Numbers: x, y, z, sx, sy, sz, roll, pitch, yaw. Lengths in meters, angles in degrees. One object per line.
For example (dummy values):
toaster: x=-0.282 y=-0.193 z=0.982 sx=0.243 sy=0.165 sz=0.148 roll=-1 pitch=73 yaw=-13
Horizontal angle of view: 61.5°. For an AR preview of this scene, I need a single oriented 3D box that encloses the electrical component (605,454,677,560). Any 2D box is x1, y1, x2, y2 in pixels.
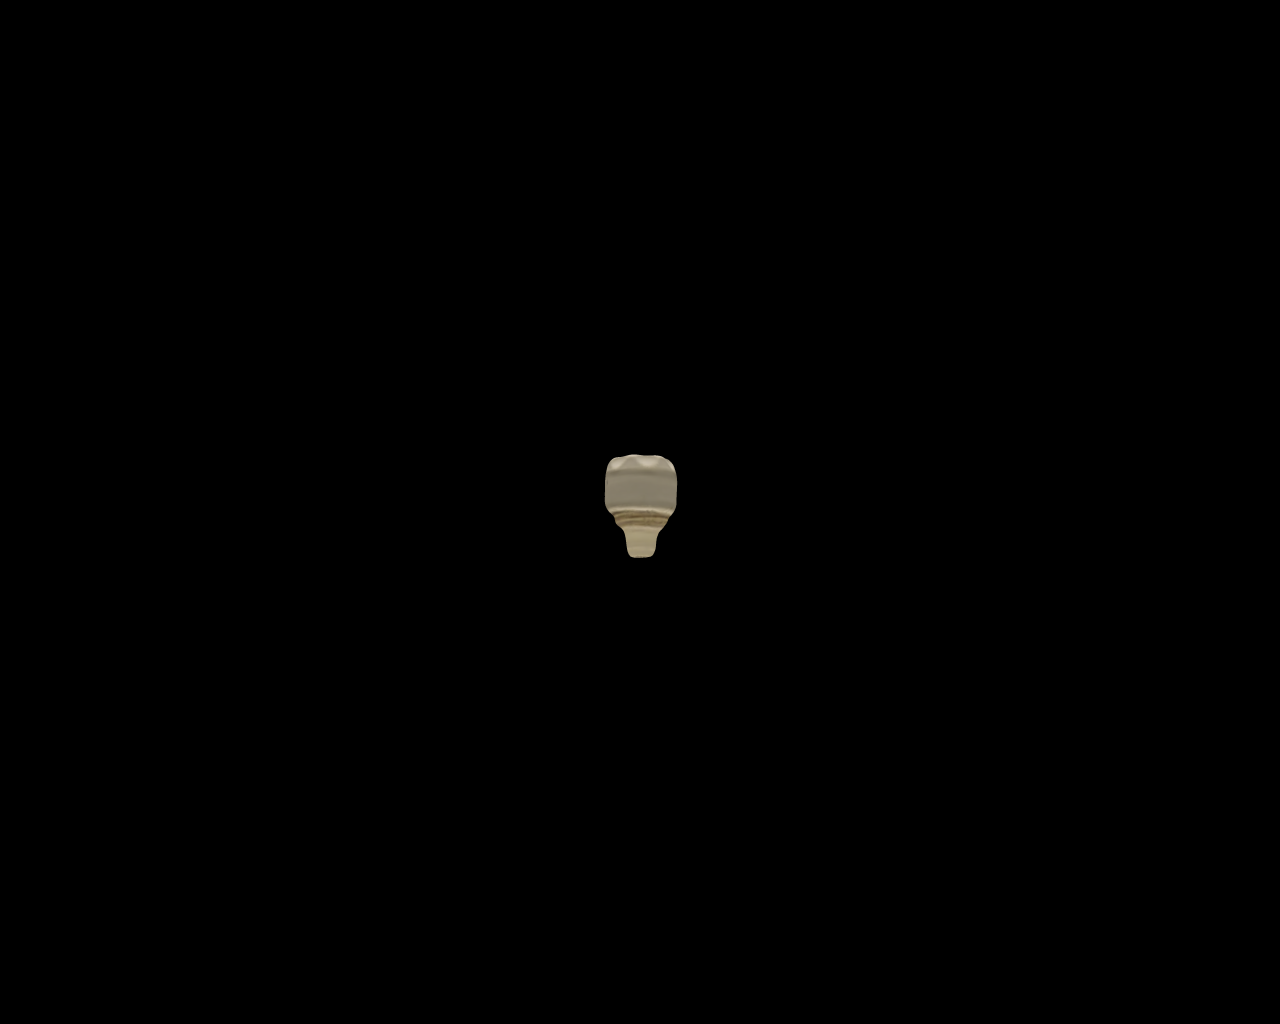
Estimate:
electrical component: x=0.001 y=-0.003 z=0.650 sx=0.043 sy=0.062 sz=0.043 roll=0 pitch=-7 yaw=0
